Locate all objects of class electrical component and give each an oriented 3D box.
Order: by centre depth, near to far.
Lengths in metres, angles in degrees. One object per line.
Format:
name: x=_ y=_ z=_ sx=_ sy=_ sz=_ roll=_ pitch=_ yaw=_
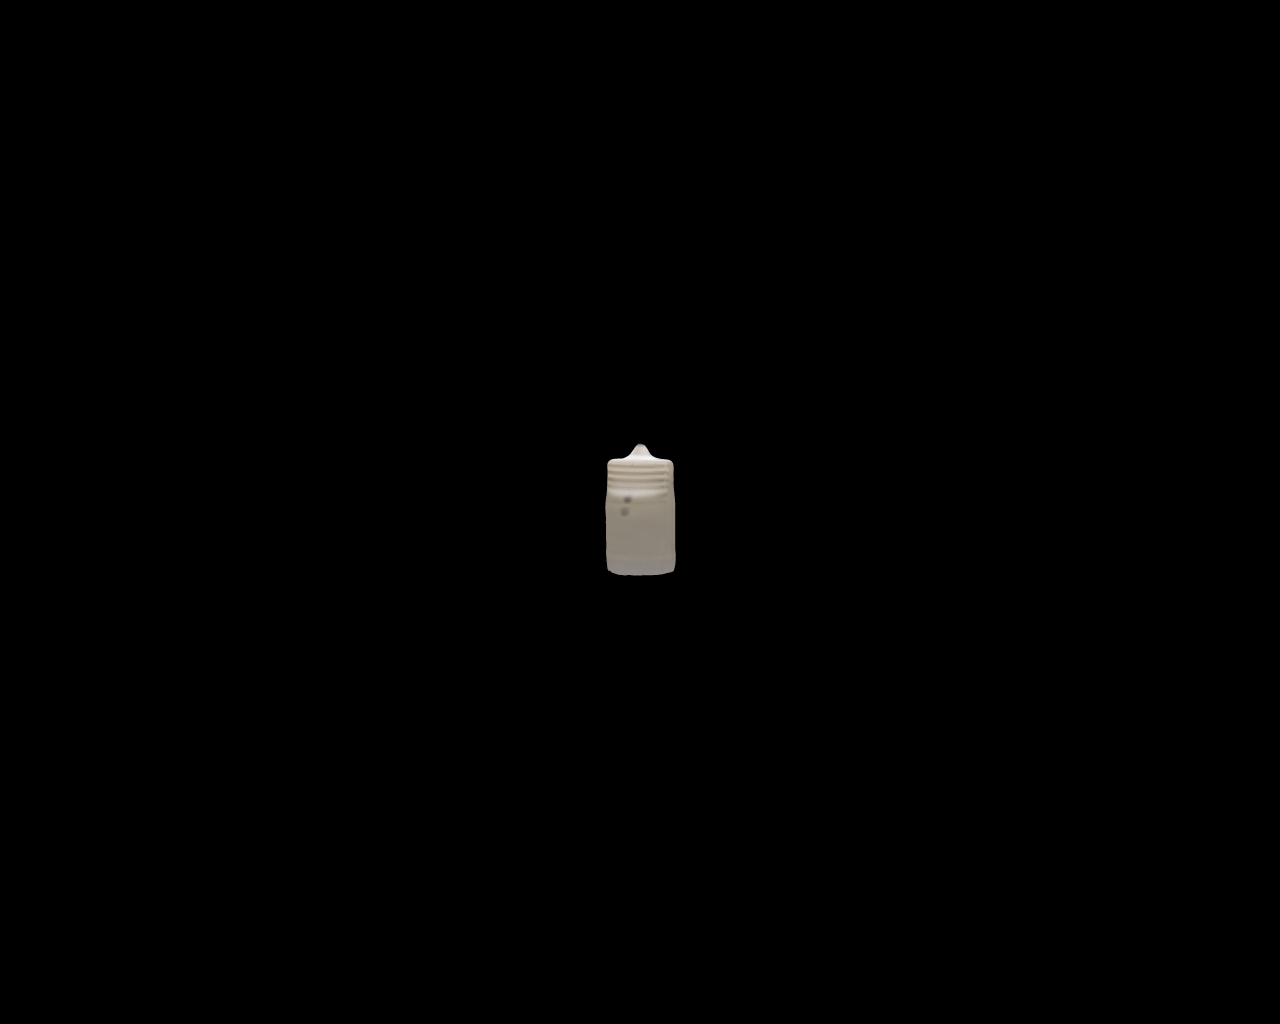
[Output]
electrical component: x=0.001 y=-0.003 z=0.650 sx=0.043 sy=0.081 sz=0.043 roll=0 pitch=5 yaw=0
